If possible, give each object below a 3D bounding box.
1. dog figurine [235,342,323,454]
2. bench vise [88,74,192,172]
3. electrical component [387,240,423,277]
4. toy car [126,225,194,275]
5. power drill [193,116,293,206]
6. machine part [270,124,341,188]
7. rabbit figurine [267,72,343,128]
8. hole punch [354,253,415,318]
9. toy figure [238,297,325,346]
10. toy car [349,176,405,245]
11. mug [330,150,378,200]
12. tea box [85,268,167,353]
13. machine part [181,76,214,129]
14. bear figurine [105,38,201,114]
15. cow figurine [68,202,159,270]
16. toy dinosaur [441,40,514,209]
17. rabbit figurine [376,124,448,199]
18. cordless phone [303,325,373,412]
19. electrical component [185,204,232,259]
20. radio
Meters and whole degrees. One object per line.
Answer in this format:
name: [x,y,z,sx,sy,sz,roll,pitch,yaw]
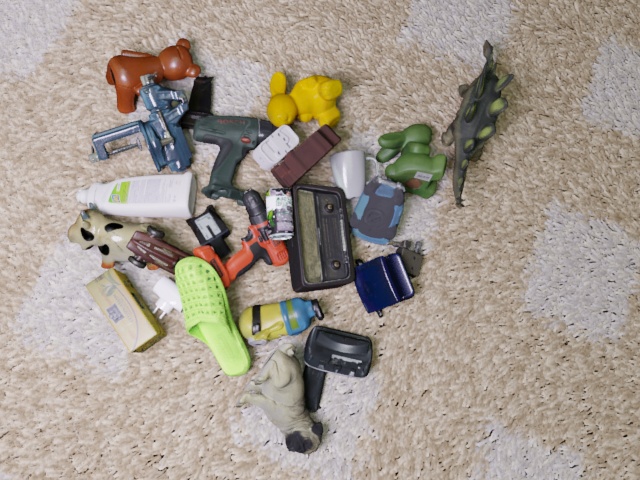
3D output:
dog figurine: [-0.049,0.322,1.091,0.190,0.121,0.172,36,111,0]
bench vise: [-0.394,-0.237,1.174,0.241,0.129,0.223,-22,119,-11]
electrical component: [0.189,0.046,1.219,0.078,0.045,0.102,15,77,-30]
toy car: [-0.305,0.044,1.125,0.202,0.053,0.089,34,90,-37]
power drill: [-0.178,-0.186,1.222,0.232,0.086,0.207,10,81,-13]
machine part: [-0.032,-0.183,1.184,0.179,0.179,0.056,-43,95,-12]
rabbit figurine: [-0.054,-0.319,1.230,0.173,0.121,0.162,-34,63,-27]
hole punch: [0.127,0.095,1.160,0.116,0.092,0.142,-26,83,27]
toy figure: [-0.085,0.168,1.150,0.180,0.082,0.089,-20,60,-1]
toy car: [0.133,-0.078,1.207,0.109,0.161,0.103,16,32,4]
mug: [0.080,-0.147,1.240,0.110,0.081,0.107,-5,89,-12]
tea box: [-0.402,0.148,1.120,0.068,0.098,0.169,-35,84,-11]
machine part: [-0.286,-0.322,1.268,0.084,0.039,0.139,8,78,3]
bear figurine: [-0.387,-0.388,1.250,0.196,0.132,0.120,-22,81,-27]
cow figurine: [-0.435,-0.007,1.138,0.195,0.085,0.127,4,111,-3]
toy dinosaur: [0.351,-0.266,1.224,0.105,0.198,0.471,14,75,2]
rabbit figurine: [0.211,-0.197,1.257,0.159,0.121,0.170,7,58,4]
cordless phone: [0.030,0.284,1.142,0.147,0.089,0.184,14,87,-2]
electrical component: [-0.237,-0.012,1.194,0.075,0.047,0.119,-36,83,-11]
radio: [-0.002,-0.004,1.181,0.131,0.073,0.229,0,77,-25]
